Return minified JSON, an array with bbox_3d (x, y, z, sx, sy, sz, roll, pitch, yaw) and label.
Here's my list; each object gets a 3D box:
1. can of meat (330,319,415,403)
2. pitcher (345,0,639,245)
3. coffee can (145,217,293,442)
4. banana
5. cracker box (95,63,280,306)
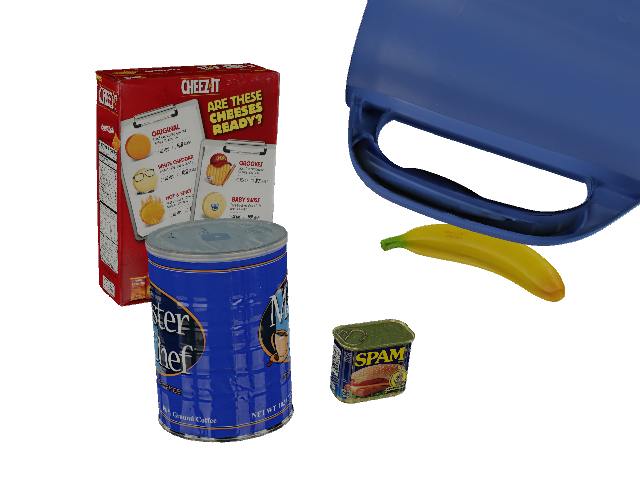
[{"bbox_3d":[0.063,0.153,1.348,0.102,0.084,0.057,-6,27,-22],"label":"can of meat"},{"bbox_3d":[0.138,-0.080,0.549,0.243,0.149,0.144,23,36,7],"label":"pitcher"},{"bbox_3d":[-0.073,0.063,0.786,0.103,0.140,0.103,-2,15,0],"label":"coffee can"},{"bbox_3d":[0.157,0.018,1.029,0.198,0.037,0.069,15,42,36],"label":"banana"},{"bbox_3d":[-0.128,-0.057,1.019,0.163,0.214,0.072,-8,21,-31],"label":"cracker box"}]
